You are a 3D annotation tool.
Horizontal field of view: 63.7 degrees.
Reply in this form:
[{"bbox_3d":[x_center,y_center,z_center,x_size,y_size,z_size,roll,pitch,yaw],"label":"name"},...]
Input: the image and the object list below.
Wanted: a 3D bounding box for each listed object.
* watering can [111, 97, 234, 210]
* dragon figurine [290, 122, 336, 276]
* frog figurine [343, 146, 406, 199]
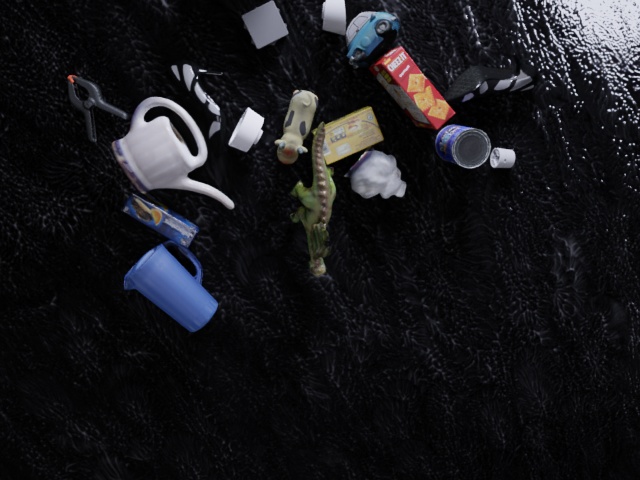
[{"bbox_3d":[-0.386,-0.190,1.330,0.224,0.105,0.344,-27,104,3],"label":"watering can"},{"bbox_3d":[0.004,-0.065,1.300,0.122,0.248,0.400,-7,136,-11],"label":"dragon figurine"},{"bbox_3d":[0.160,-0.164,1.384,0.159,0.122,0.138,40,78,-2],"label":"frog figurine"}]
